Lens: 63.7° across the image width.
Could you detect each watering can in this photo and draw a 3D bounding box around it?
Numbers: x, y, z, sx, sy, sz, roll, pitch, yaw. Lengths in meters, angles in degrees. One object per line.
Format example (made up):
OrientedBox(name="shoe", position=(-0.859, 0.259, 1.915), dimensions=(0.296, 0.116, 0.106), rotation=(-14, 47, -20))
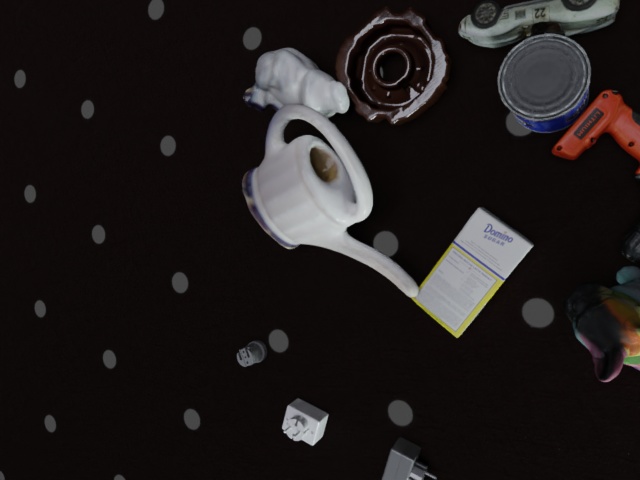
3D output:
OrientedBox(name="watering can", position=(0.002, -0.041, 0.818), dimensions=(0.222, 0.347, 0.105), rotation=(-24, 6, 45))

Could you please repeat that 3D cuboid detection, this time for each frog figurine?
OrientedBox(name="frog figurine", position=(-0.025, -0.251, 0.823), dimensions=(0.159, 0.124, 0.135), rotation=(0, -25, 45))
